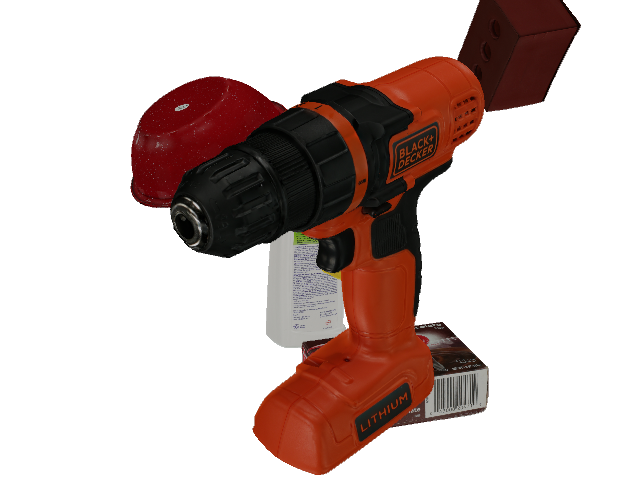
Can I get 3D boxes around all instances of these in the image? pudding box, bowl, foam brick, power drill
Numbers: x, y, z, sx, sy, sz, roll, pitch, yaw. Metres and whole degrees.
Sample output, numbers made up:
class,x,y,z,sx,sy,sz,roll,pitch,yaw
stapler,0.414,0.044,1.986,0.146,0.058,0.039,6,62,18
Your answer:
class,x,y,z,sx,sy,sz,roll,pitch,yaw
pudding box,0.050,0.095,0.753,0.113,0.039,0.090,-5,18,-13
bowl,-0.112,-0.100,0.963,0.162,0.055,0.162,-20,33,13
foam brick,0.138,-0.138,0.754,0.051,0.053,0.078,-15,-32,-21
power drill,0.006,0.018,0.508,0.057,0.188,0.184,29,41,34

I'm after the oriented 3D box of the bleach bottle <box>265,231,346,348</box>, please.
class,x,y,z,sx,sy,sz,roll,pitch,yaw
bleach bottle,-0.011,0.002,1.297,0.102,0.251,0.068,-6,20,-31

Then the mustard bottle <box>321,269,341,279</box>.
class,x,y,z,sx,sy,sz,roll,pitch,yaw
mustard bottle,0.048,-0.060,1.074,0.096,0.192,0.058,-8,18,-30
